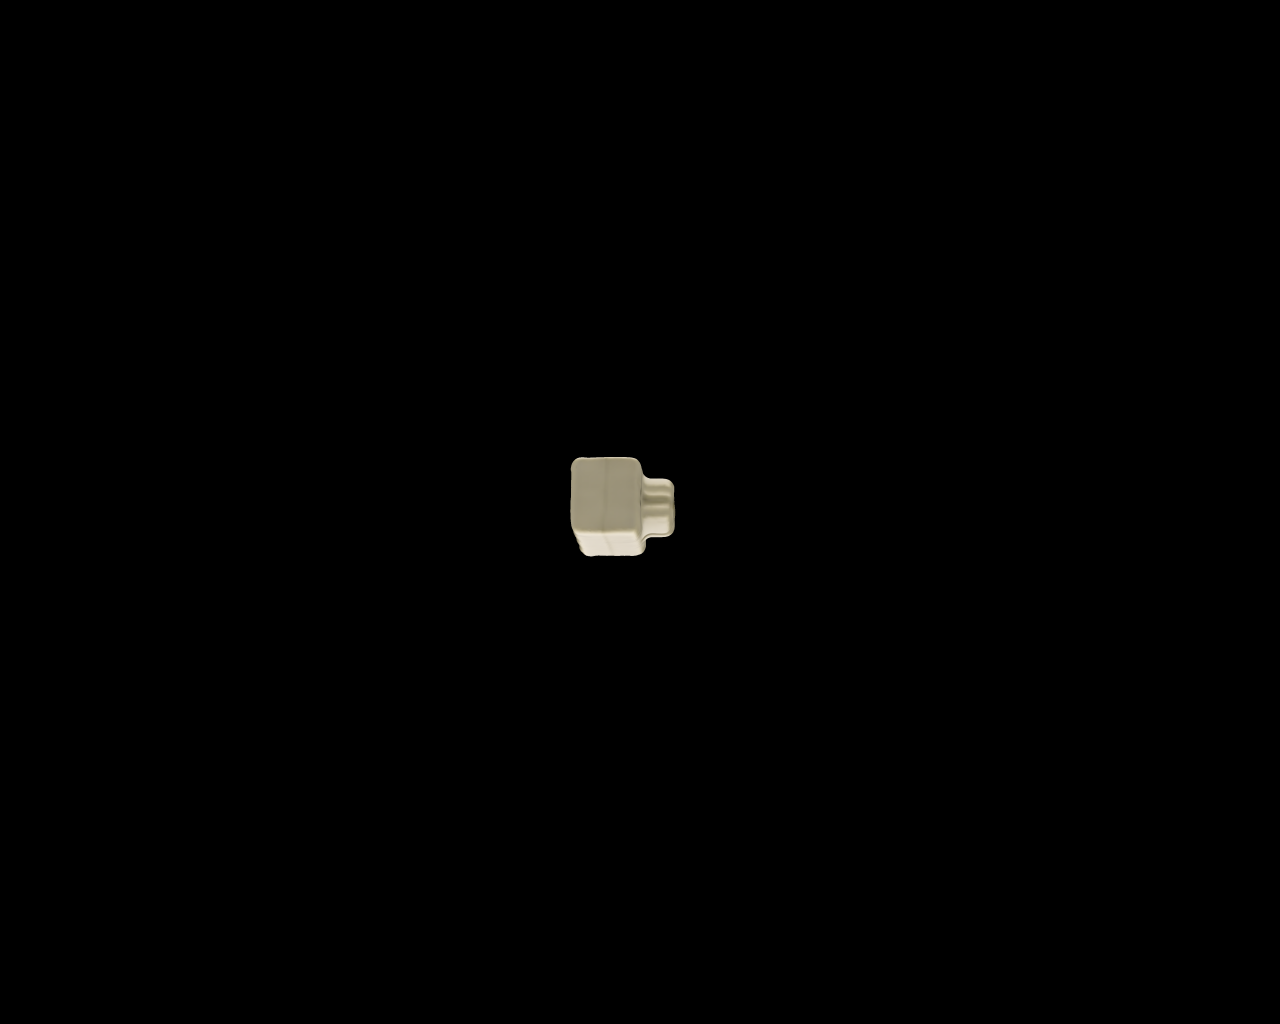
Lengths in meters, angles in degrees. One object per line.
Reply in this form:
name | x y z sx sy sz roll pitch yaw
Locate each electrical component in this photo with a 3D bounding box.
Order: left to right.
electrical component | 0.001 -0.003 0.650 0.077 0.047 0.065 -1 -15 4
